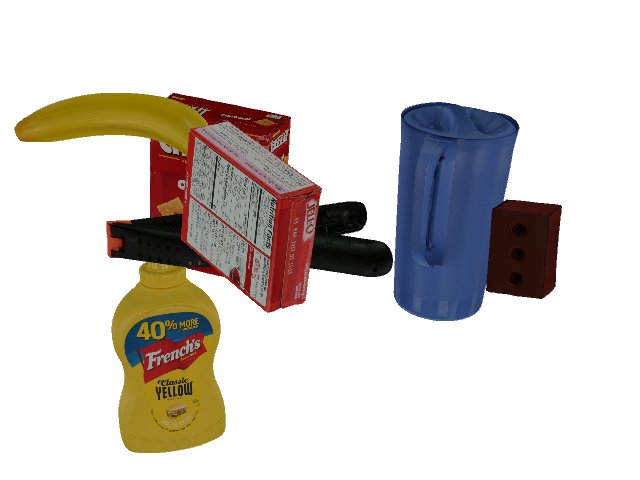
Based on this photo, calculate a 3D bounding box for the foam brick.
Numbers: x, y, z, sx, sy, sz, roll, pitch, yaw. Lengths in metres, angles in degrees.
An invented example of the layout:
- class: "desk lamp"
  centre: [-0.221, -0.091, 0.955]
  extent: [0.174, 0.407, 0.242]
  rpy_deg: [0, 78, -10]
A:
- class: "foam brick"
  centre: [0.180, 0.007, 0.945]
  extent: [0.053, 0.078, 0.051]
  rpy_deg: [7, 16, 23]

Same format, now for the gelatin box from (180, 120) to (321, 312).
- class: "gelatin box"
  centre: [-0.039, -0.014, 0.585]
  extent: [0.030, 0.073, 0.089]
  rpy_deg: [-18, 40, -36]

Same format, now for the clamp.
- class: "clamp"
  centre: [-0.051, 0.000, 0.785]
  extent: [0.209, 0.036, 0.165]
  rpy_deg: [-2, 12, -11]

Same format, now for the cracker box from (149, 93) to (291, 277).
- class: "cracker box"
  centre: [-0.130, -0.062, 1.342]
  extent: [0.164, 0.214, 0.072]
  rpy_deg: [13, 29, 16]

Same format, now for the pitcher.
- class: "pitcher"
  centre: [0.144, -0.029, 1.240]
  extent: [0.149, 0.243, 0.145]
  rpy_deg: [-5, 26, -20]

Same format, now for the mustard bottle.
- class: "mustard bottle"
  centre: [-0.137, 0.093, 0.957]
  extent: [0.096, 0.192, 0.058]
  rpy_deg: [-6, 20, -15]

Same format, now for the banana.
- class: "banana"
  centre: [-0.170, -0.100, 0.927]
  extent: [0.198, 0.037, 0.069]
  rpy_deg: [12, 48, 19]
